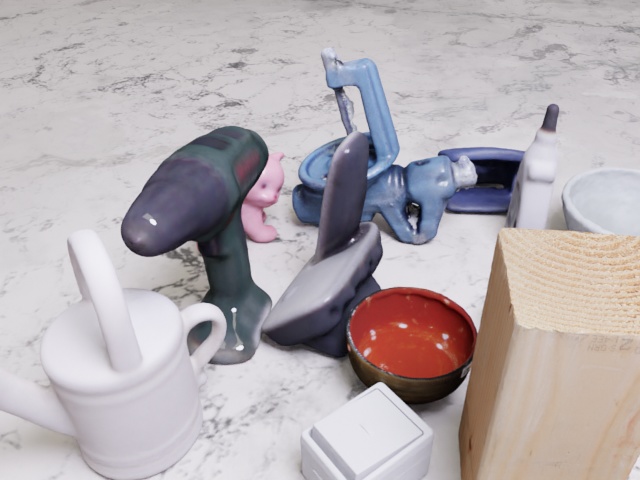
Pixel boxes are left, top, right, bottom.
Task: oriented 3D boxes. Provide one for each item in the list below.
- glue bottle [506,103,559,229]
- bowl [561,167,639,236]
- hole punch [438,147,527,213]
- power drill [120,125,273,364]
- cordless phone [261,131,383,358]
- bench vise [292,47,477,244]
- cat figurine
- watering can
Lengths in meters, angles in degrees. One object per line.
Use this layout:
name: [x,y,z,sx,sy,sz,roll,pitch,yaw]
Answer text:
glue bottle: [0.238,-0.067,0.629,0.037,0.173,0.078,6,37,9]
bowl: [0.348,-0.010,0.633,0.167,0.075,0.167,-1,37,1]
hole punch: [0.204,-0.095,0.737,0.108,0.091,0.101,0,37,2]
power drill: [-0.094,0.006,0.509,0.075,0.209,0.229,5,37,8]
cordless phone: [0.005,0.002,0.532,0.094,0.185,0.148,12,39,18]
bench vise: [0.069,-0.110,0.652,0.207,0.220,0.121,-5,37,-5]
cat figurine: [-0.093,-0.056,0.669,0.128,0.118,0.067,-16,39,-19]
watering can: [-0.155,0.084,0.418,0.100,0.194,0.173,25,44,30]
